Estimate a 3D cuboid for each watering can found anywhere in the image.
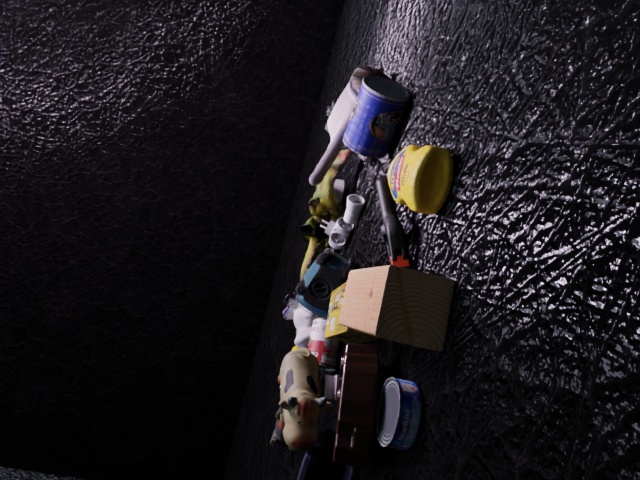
[{"bbox_3d":[0.072,-0.282,1.229,0.219,0.104,0.356,-57,6,42],"label":"watering can"}]

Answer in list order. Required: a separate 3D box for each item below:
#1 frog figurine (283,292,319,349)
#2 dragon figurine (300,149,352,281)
[{"bbox_3d":[-0.021,0.218,1.324,0.162,0.123,0.134,54,132,29],"label":"frog figurine"},{"bbox_3d":[0.004,-0.073,1.444,0.249,0.122,0.401,-87,16,-53],"label":"dragon figurine"}]
